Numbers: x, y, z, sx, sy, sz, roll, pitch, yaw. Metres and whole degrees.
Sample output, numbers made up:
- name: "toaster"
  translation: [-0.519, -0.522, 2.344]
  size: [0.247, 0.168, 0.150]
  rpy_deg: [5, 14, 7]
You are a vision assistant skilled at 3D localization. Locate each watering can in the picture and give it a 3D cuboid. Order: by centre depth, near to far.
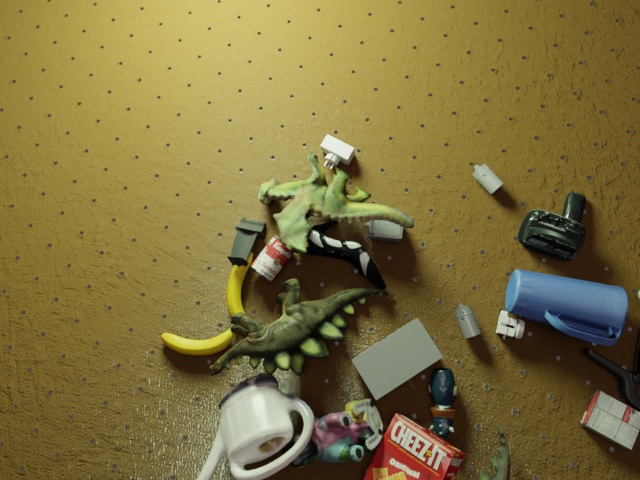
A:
- name: "watering can"
  translation: [-0.182, 0.442, 1.162]
  size: [0.348, 0.102, 0.229]
  rpy_deg: [-26, 43, -2]

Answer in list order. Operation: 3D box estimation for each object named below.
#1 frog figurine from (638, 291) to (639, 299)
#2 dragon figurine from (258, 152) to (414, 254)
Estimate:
- name: "frog figurine"
  translation: [0.824, 0.113, 1.219]
  size: [0.137, 0.120, 0.163]
  rpy_deg: [-17, 42, 9]
- name: "dragon figurine"
  translation: [0.004, -0.064, 1.279]
  size: [0.415, 0.244, 0.120]
  rpy_deg: [36, -9, 29]
